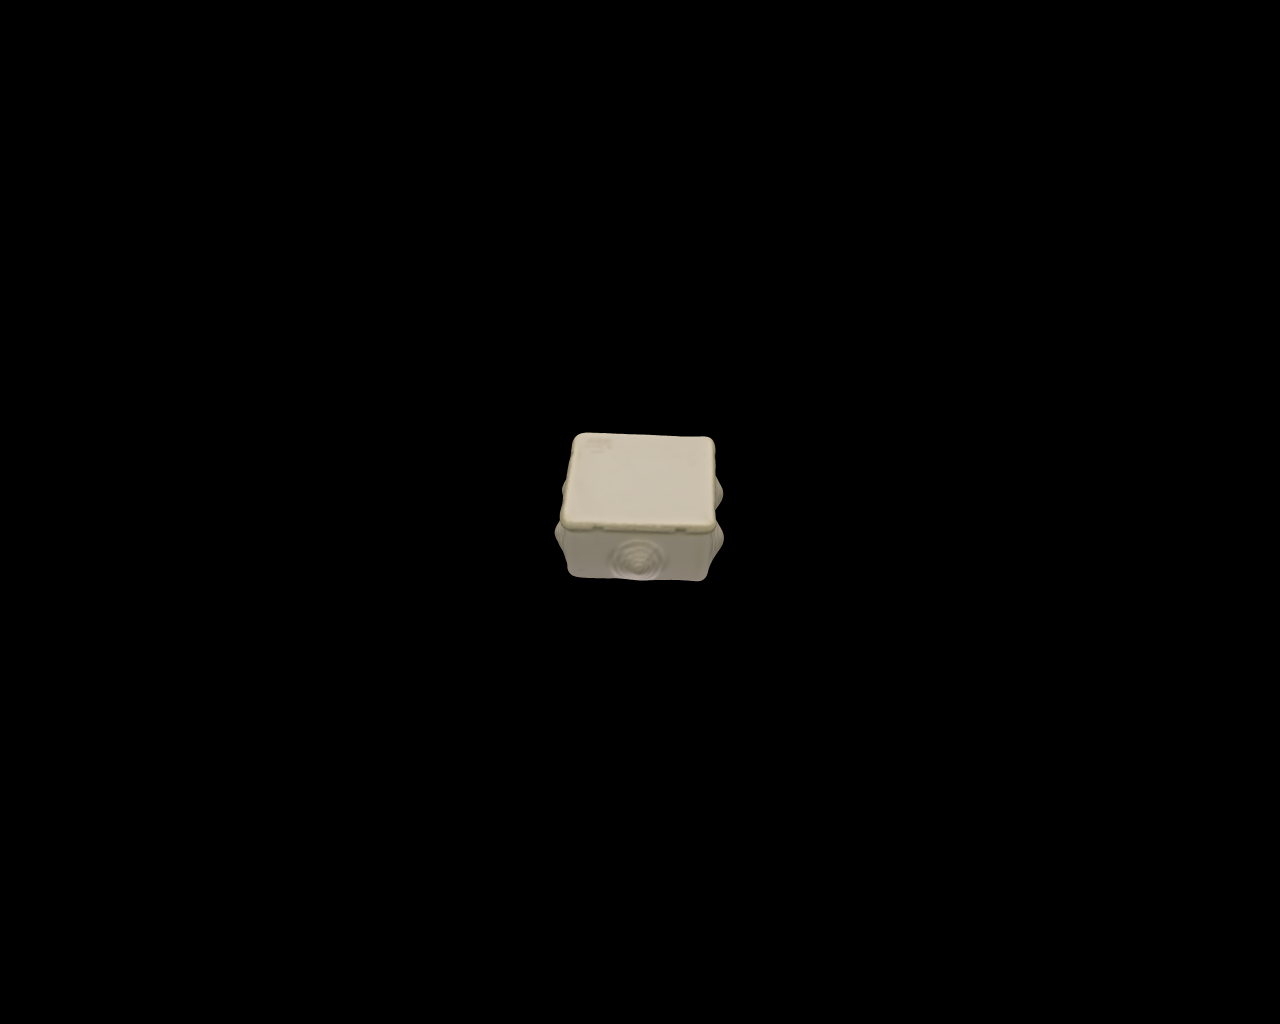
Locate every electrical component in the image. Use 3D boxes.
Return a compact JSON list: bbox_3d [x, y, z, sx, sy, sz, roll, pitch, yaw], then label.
[{"bbox_3d":[0.001,-0.003,0.650,0.100,0.048,0.100,2,40,2],"label":"electrical component"}]
